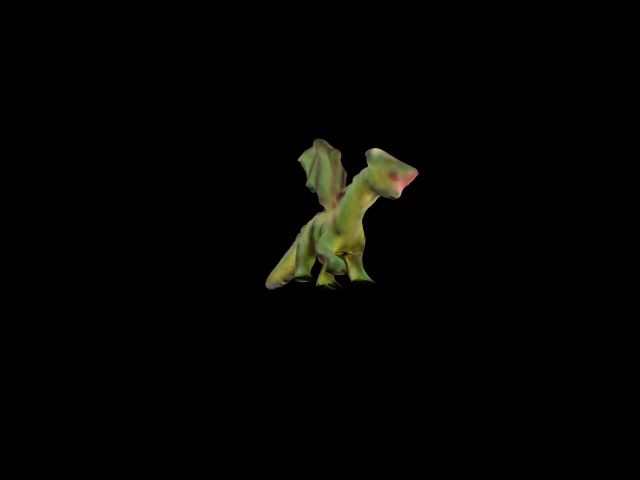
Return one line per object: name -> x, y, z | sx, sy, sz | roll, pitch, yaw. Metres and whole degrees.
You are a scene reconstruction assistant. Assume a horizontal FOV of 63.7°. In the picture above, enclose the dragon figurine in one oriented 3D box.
dragon figurine -> 0.003, -0.043, 0.850 | 0.122, 0.245, 0.407 | 8, -12, -35
